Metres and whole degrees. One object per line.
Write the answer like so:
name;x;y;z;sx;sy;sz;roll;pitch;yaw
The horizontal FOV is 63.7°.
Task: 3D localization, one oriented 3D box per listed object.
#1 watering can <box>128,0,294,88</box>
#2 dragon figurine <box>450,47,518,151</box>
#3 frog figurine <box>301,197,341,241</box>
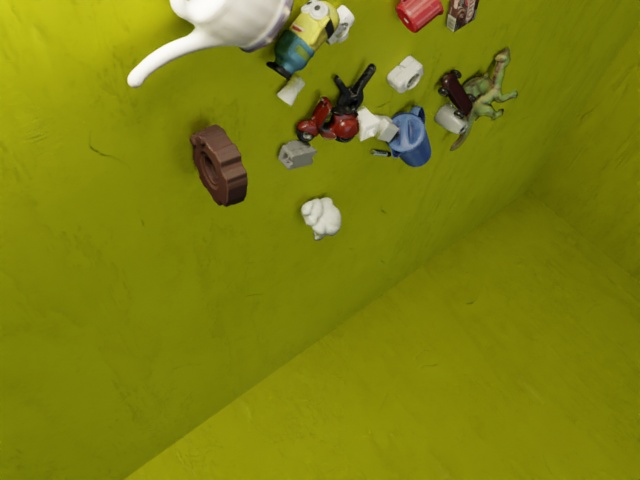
watering can;-0.173;-0.386;0.882;0.344;0.105;0.224;-52;155;17
dragon figurine;0.578;-0.521;1.908;0.241;0.124;0.406;22;113;-45
frog figurine;0.005;-0.085;1.688;0.156;0.123;0.140;72;35;-55
